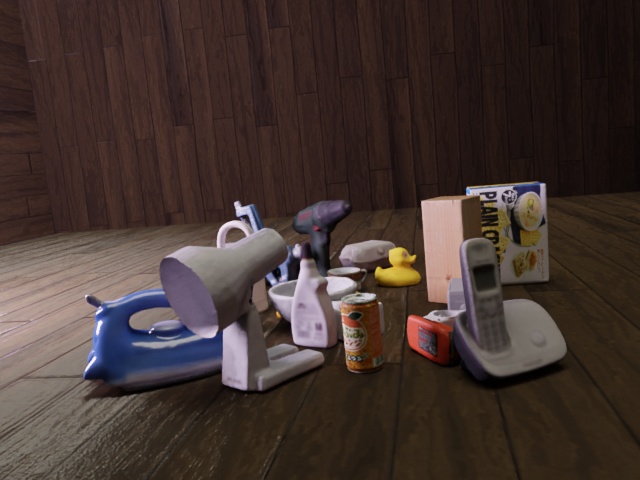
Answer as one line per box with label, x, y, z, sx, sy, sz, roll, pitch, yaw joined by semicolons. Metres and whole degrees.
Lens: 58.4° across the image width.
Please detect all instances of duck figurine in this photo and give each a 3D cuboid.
duck figurine;0.179;0.061;1.332;0.104;0.086;0.077;-4;8;7

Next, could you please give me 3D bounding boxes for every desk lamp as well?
desk lamp;-0.108;0.097;0.802;0.117;0.213;0.204;3;12;45

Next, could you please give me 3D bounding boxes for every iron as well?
iron;-0.225;0.134;0.872;0.259;0.141;0.118;-8;9;-19

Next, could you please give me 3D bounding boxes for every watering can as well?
watering can;-0.167;0.054;1.212;0.101;0.194;0.173;-4;8;6

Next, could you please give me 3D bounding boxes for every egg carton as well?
egg carton;0.133;0.043;1.545;0.151;0.069;0.107;-11;10;-35

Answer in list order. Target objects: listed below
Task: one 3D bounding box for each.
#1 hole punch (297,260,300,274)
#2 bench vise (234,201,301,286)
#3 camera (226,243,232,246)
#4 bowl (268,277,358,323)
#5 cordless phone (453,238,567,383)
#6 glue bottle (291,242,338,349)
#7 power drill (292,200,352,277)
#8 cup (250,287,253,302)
hole punch;-0.075;0.057;1.500;0.101;0.091;0.108;-5;8;-2
bench vise;-0.138;0.008;1.428;0.207;0.220;0.121;-5;8;4
camera;-0.216;0.060;1.537;0.136;0.101;0.143;-1;9;26
bowl;-0.010;0.121;1.068;0.167;0.075;0.167;-5;8;1
cordless phone;0.248;0.085;0.764;0.148;0.185;0.094;-9;9;-25
glue bottle;-0.014;0.089;0.943;0.077;0.173;0.037;0;10;32
power drill;0.013;0.005;1.395;0.076;0.208;0.228;-11;10;-33
cup;-0.176;0.127;1.056;0.117;0.095;0.092;-1;9;28
